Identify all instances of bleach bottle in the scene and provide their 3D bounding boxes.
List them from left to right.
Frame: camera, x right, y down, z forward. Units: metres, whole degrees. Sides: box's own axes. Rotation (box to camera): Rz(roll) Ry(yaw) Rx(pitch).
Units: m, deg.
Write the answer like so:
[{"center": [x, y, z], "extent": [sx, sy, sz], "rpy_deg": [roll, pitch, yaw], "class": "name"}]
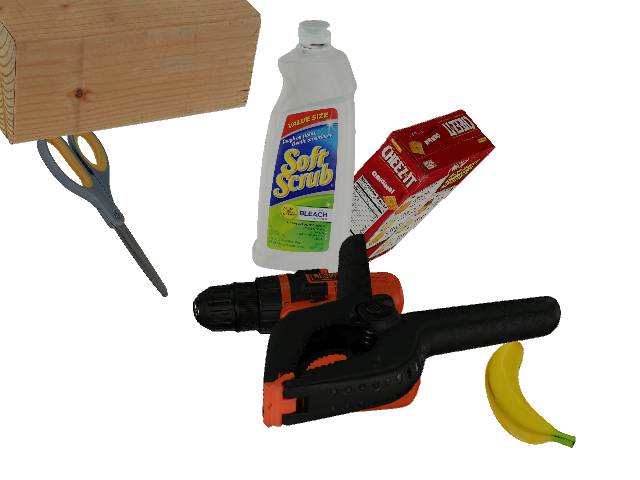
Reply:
[{"center": [-0.017, -0.092, 1.060], "extent": [0.102, 0.251, 0.068], "rpy_deg": [5, 27, 8], "class": "bleach bottle"}]

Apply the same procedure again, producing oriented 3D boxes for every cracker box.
[{"center": [0.081, -0.051, 1.248], "extent": [0.163, 0.072, 0.214], "rpy_deg": [-25, -18, -51], "class": "cracker box"}]

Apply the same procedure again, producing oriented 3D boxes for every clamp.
[{"center": [0.027, 0.053, 0.663], "extent": [0.165, 0.036, 0.209], "rpy_deg": [22, 32, 38], "class": "clamp"}]

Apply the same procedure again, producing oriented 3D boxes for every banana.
[{"center": [0.216, 0.169, 1.181], "extent": [0.069, 0.037, 0.198], "rpy_deg": [11, 26, -14], "class": "banana"}]

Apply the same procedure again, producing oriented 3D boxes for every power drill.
[{"center": [-0.006, 0.074, 0.868], "extent": [0.184, 0.057, 0.188], "rpy_deg": [-5, 20, -9], "class": "power drill"}]

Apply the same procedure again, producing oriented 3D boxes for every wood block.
[{"center": [-0.162, -0.151, 0.855], "extent": [0.205, 0.091, 0.090], "rpy_deg": [-14, 44, -33], "class": "wood block"}]

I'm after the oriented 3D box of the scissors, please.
[{"center": [-0.211, -0.039, 1.092], "extent": [0.016, 0.201, 0.096], "rpy_deg": [-28, 26, 27], "class": "scissors"}]
